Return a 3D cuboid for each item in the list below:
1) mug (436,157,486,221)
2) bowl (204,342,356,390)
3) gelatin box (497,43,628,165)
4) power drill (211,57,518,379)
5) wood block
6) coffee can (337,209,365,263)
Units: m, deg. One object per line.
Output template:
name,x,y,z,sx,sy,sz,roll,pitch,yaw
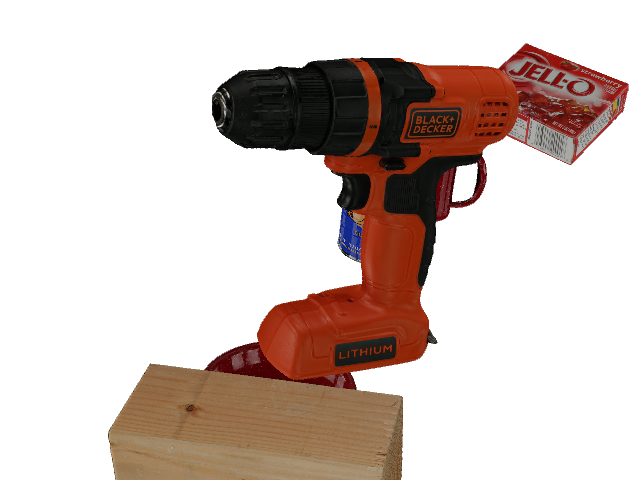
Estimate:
mug,0.097,-0.063,1.001,0.117,0.081,0.093,10,15,14
bowl,-0.044,0.171,1.087,0.162,0.055,0.162,1,31,-1
gelatin box,0.165,-0.101,0.775,0.089,0.030,0.073,30,56,29
power drill,0.016,-0.013,0.605,0.184,0.188,0.057,-4,32,-28
wood block,-0.045,0.166,0.820,0.206,0.090,0.090,6,32,13
coffee can,0.077,-0.054,1.260,0.103,0.140,0.103,4,28,-3
